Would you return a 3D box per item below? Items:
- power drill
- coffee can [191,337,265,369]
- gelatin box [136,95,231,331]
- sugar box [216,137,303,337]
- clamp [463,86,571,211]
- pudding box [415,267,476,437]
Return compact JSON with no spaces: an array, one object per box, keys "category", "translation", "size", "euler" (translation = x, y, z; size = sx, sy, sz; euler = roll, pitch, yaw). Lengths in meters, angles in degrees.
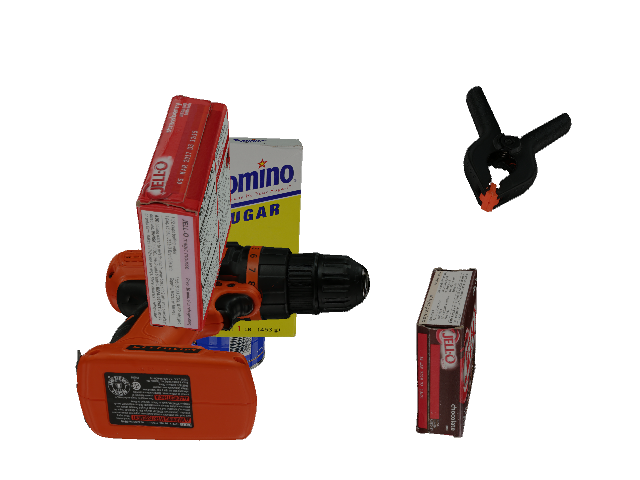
[{"category":"power drill","translation":[-0.064,0.056,0.683],"size":[0.184,0.057,0.187],"euler":[-1,21,7]},{"category":"coffee can","translation":[-0.111,0.065,1.195],"size":[0.103,0.140,0.103],"euler":[2,22,-1]},{"category":"gelatin box","translation":[-0.064,-0.012,0.510],"size":[0.030,0.073,0.089],"euler":[7,-42,3]},{"category":"sugar box","translation":[-0.065,-0.003,0.956],"size":[0.093,0.176,0.048],"euler":[0,15,-6]},{"category":"clamp","translation":[0.194,-0.104,1.168],"size":[0.120,0.039,0.171],"euler":[21,49,18]},{"category":"pudding box","translation":[0.096,0.081,0.807],"size":[0.039,0.090,0.113],"euler":[3,21,10]}]
